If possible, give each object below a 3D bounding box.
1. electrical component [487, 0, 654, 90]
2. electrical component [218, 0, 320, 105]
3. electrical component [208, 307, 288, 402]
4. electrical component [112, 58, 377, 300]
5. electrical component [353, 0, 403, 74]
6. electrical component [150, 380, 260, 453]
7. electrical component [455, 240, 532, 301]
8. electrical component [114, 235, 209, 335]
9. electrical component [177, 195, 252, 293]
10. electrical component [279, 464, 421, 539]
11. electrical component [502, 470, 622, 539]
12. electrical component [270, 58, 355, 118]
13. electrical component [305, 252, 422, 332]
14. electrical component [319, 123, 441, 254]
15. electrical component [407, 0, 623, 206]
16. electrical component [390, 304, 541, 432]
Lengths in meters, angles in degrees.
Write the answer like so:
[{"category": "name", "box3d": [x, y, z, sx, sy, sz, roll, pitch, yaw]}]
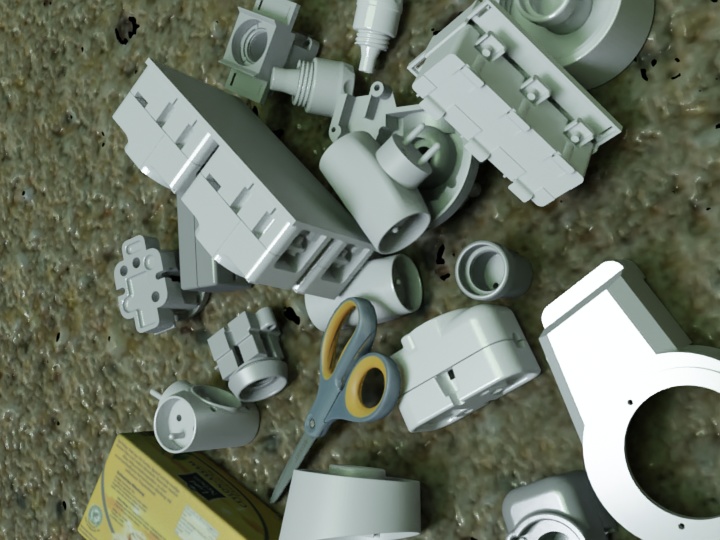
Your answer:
[{"category": "electrical component", "box3d": [0.133, -0.177, 0.715, 0.108, 0.060, 0.108, -3, 85, 33]}, {"category": "electrical component", "box3d": [-0.069, -0.171, 0.844, 0.042, 0.064, 0.081, 28, 101, 33]}, {"category": "electrical component", "box3d": [-0.085, 0.070, 0.846, 0.066, 0.048, 0.055, -37, 60, 25]}, {"category": "electrical component", "box3d": [-0.086, -0.061, 0.771, 0.060, 0.105, 0.186, -51, 60, 15]}, {"category": "electrical component", "box3d": [0.011, -0.180, 0.811, 0.035, 0.035, 0.061, 16, 97, 33]}, {"category": "electrical component", "box3d": [-0.133, 0.112, 0.853, 0.079, 0.077, 0.044, 26, 100, 32]}, {"category": "electrical component", "box3d": [0.093, 0.002, 0.735, 0.040, 0.046, 0.040, -3, 84, 33]}, {"category": "electrical component", "box3d": [-0.162, 0.013, 0.893, 0.058, 0.057, 0.078, -21, 75, 30]}, {"category": "electrical component", "box3d": [-0.103, -0.028, 0.863, 0.076, 0.047, 0.083, -9, 81, 32]}, {"category": "electrical component", "box3d": [-0.006, 0.170, 0.755, 0.099, 0.099, 0.064, 0, 79, 33]}, {"category": "electrical component", "box3d": [0.132, 0.180, 0.686, 0.054, 0.059, 0.095, -26, 72, 28]}, {"category": "electrical component", "box3d": [-0.037, -0.141, 0.819, 0.062, 0.043, 0.043, 8, 90, -11]}, {"category": "electrical component", "box3d": [0.000, 0.000, 0.797, 0.077, 0.043, 0.079, -15, 77, 31]}, {"category": "electrical component", "box3d": [0.022, -0.065, 0.730, 0.079, 0.043, 0.077, -45, 64, 21]}, {"category": "electrical component", "box3d": [0.095, -0.103, 0.689, 0.121, 0.063, 0.079, 40, 136, -16]}, {"category": "electrical component", "box3d": [0.067, 0.065, 0.741, 0.095, 0.054, 0.059, -33, 69, 26]}]
